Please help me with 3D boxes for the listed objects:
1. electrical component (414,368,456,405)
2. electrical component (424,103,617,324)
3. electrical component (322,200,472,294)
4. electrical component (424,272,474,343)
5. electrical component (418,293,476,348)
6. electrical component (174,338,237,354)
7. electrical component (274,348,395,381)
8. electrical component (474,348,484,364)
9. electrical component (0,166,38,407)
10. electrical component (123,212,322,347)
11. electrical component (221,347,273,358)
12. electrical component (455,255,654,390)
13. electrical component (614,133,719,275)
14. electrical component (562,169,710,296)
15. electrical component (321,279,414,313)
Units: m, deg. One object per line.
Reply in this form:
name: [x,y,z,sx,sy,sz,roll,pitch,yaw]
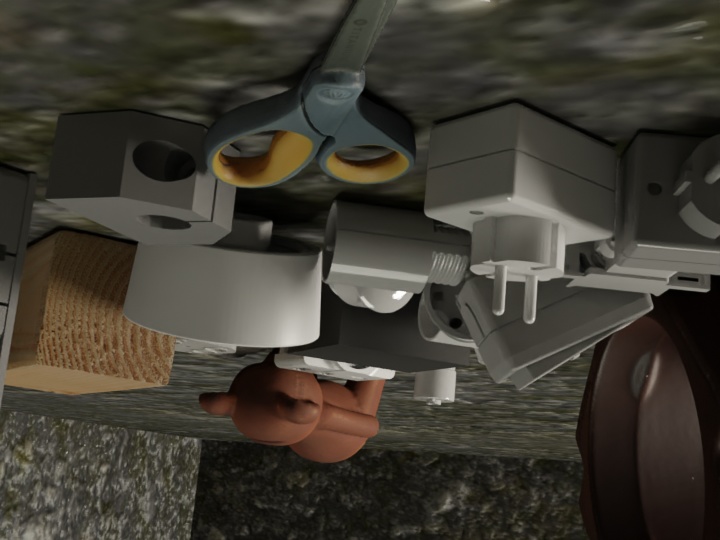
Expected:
electrical component: [0.065,0.082,0.918,0.044,0.065,0.044,5,168,1]
electrical component: [0.064,-0.018,0.433,0.066,0.076,0.047,15,164,-39]
electrical component: [0.024,-0.010,0.564,0.081,0.043,0.043,7,168,-10]
electrical component: [0.067,0.017,0.650,0.055,0.055,0.047,4,171,6]
electrical component: [0.085,0.032,0.733,0.081,0.043,0.043,10,167,-22]
electrical component: [-0.127,0.033,0.809,0.080,0.051,0.080,5,168,1]
electrical component: [-0.016,0.061,0.891,0.089,0.050,0.056,13,166,-33]
electrical component: [0.119,0.051,0.804,0.062,0.043,0.043,-2,166,27]
electrical component: [-0.237,0.038,0.558,0.105,0.186,0.060,-6,164,41]
electrical component: [-0.072,0.000,0.588,0.108,0.060,0.108,8,-172,-1]
electrical component: [-0.095,0.054,0.922,0.046,0.040,0.040,-8,163,29]
electrical component: [0.106,0.017,0.557,0.096,0.061,0.061,-23,169,-5]
electrical component: [0.140,-0.029,0.417,0.066,0.047,0.076,5,168,2]
electrical component: [0.126,-0.017,0.493,0.081,0.042,0.064,5,166,-3]
electrical component: [0.000,0.000,0.623,0.048,0.048,0.062,14,172,-36]
